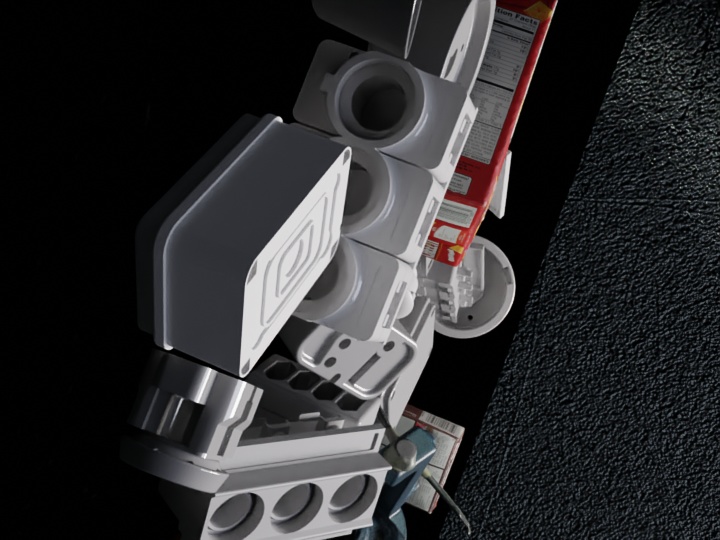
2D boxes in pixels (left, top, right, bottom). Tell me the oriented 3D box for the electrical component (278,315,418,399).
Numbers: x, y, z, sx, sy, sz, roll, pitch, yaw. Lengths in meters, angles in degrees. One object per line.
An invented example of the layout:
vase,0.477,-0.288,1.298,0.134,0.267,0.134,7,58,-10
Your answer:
electrical component,-0.014,0.036,0.699,0.053,0.059,0.095,-45,138,7

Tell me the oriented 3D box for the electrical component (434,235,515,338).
electrical component,0.109,0.015,1.134,0.060,0.108,0.108,-23,134,-81

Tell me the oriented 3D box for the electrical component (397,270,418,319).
electrical component,0.030,0.009,0.937,0.062,0.048,0.048,-65,168,-45

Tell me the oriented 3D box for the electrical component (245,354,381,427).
electrical component,-0.040,0.111,0.727,0.047,0.083,0.075,-35,144,-68

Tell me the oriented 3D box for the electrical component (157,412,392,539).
electrical component,-0.052,0.124,0.636,0.121,0.063,0.078,0,117,-38

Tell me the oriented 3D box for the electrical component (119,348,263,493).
electrical component,-0.087,0.077,0.544,0.078,0.058,0.057,54,56,-75

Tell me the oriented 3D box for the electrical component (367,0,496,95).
electrical component,0.039,-0.142,0.693,0.108,0.060,0.108,22,90,-77

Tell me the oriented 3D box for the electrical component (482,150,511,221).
electrical component,0.096,-0.092,0.990,0.063,0.079,0.121,-42,160,-13

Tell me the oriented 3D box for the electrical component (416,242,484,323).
electrical component,0.076,0.003,1.022,0.121,0.079,0.063,71,32,-70

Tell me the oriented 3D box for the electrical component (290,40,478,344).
electrical component,-0.004,-0.043,0.612,0.062,0.089,0.150,21,90,-77

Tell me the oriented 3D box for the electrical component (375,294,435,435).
electrical component,0.023,0.085,1.002,0.108,0.056,0.108,86,28,-62

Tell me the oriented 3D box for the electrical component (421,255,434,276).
electrical component,0.059,-0.042,0.925,0.042,0.064,0.081,85,30,-67

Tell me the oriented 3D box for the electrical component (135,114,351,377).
electrical component,-0.056,-0.015,0.520,0.113,0.057,0.078,-55,162,-44

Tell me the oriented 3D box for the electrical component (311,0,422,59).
electrical component,0.017,-0.165,0.556,0.099,0.064,0.099,22,90,-77
